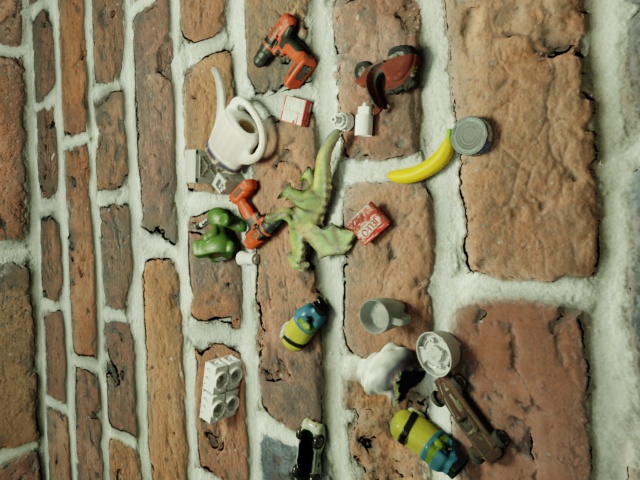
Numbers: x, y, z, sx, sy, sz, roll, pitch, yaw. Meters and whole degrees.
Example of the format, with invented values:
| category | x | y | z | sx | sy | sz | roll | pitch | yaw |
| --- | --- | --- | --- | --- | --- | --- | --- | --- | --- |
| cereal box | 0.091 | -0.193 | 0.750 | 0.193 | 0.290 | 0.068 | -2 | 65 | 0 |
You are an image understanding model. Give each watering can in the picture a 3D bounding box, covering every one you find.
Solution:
| category | x | y | z | sx | sy | sz | roll | pitch | yaw |
| --- | --- | --- | --- | --- | --- | --- | --- | --- | --- |
| watering can | -0.278 | -0.350 | 1.576 | 0.220 | 0.104 | 0.353 | -51 | 62 | 30 |

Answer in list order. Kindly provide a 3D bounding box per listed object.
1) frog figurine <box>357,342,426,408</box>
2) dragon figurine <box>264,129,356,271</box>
| category | x | y | z | sx | sy | sz | roll | pitch | yaw |
| --- | --- | --- | --- | --- | --- | --- | --- | --- | --- |
| frog figurine | 0.147 | 0.305 | 1.226 | 0.160 | 0.121 | 0.139 | 19 | 72 | 48 |
| dragon figurine | 0.004 | -0.069 | 1.368 | 0.244 | 0.124 | 0.403 | 46 | 122 | 10 |
